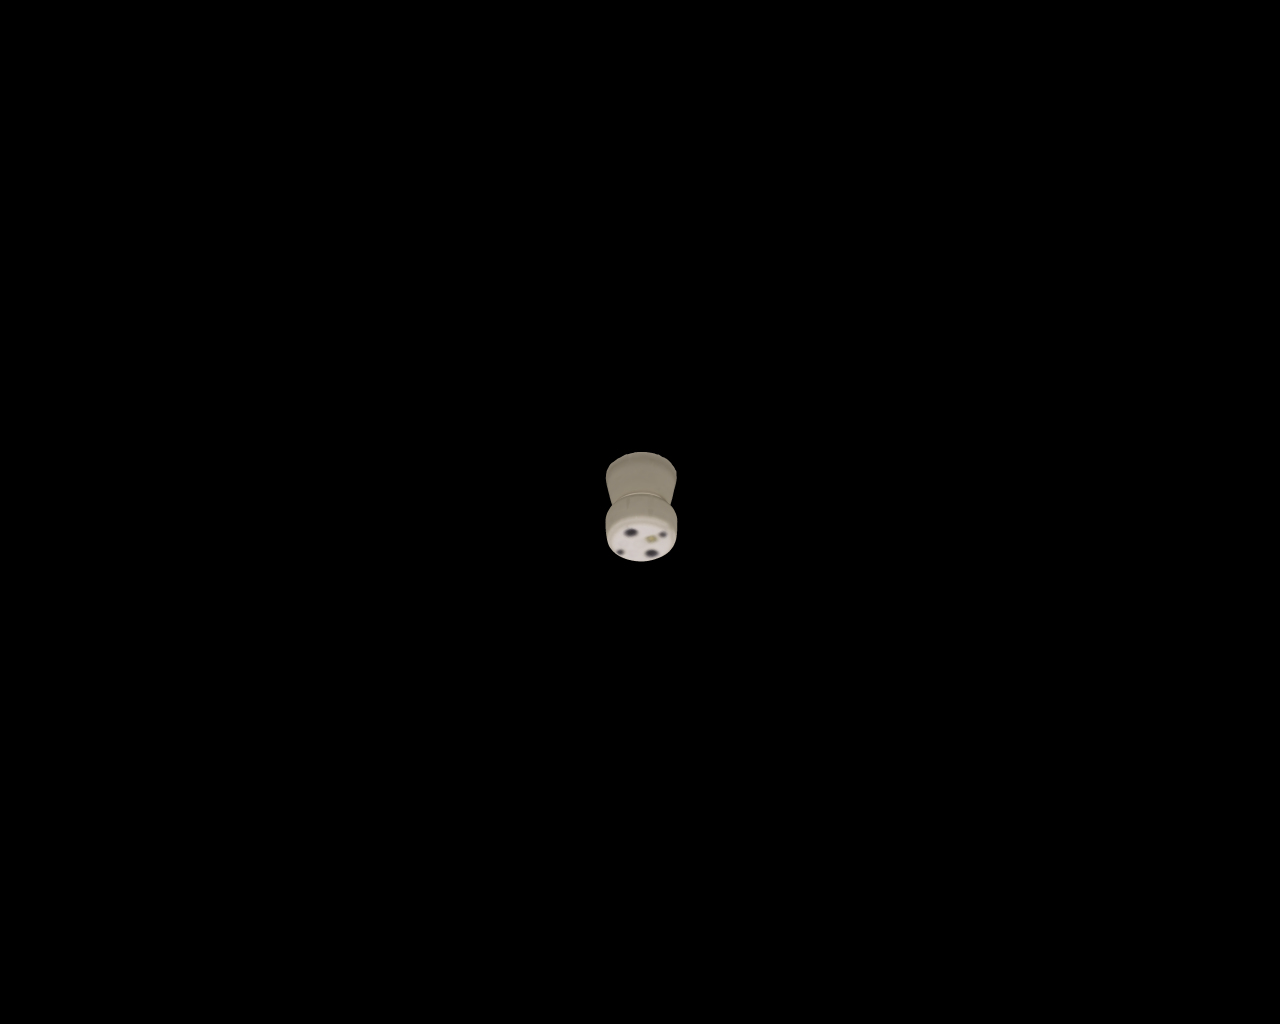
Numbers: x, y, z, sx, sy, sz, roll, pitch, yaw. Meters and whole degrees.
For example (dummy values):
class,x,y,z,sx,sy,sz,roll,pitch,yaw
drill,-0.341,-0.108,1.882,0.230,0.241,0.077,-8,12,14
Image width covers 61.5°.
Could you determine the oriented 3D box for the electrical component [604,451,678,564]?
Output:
class,x,y,z,sx,sy,sz,roll,pitch,yaw
electrical component,0.001,-0.003,0.650,0.045,0.055,0.044,0,-41,0
